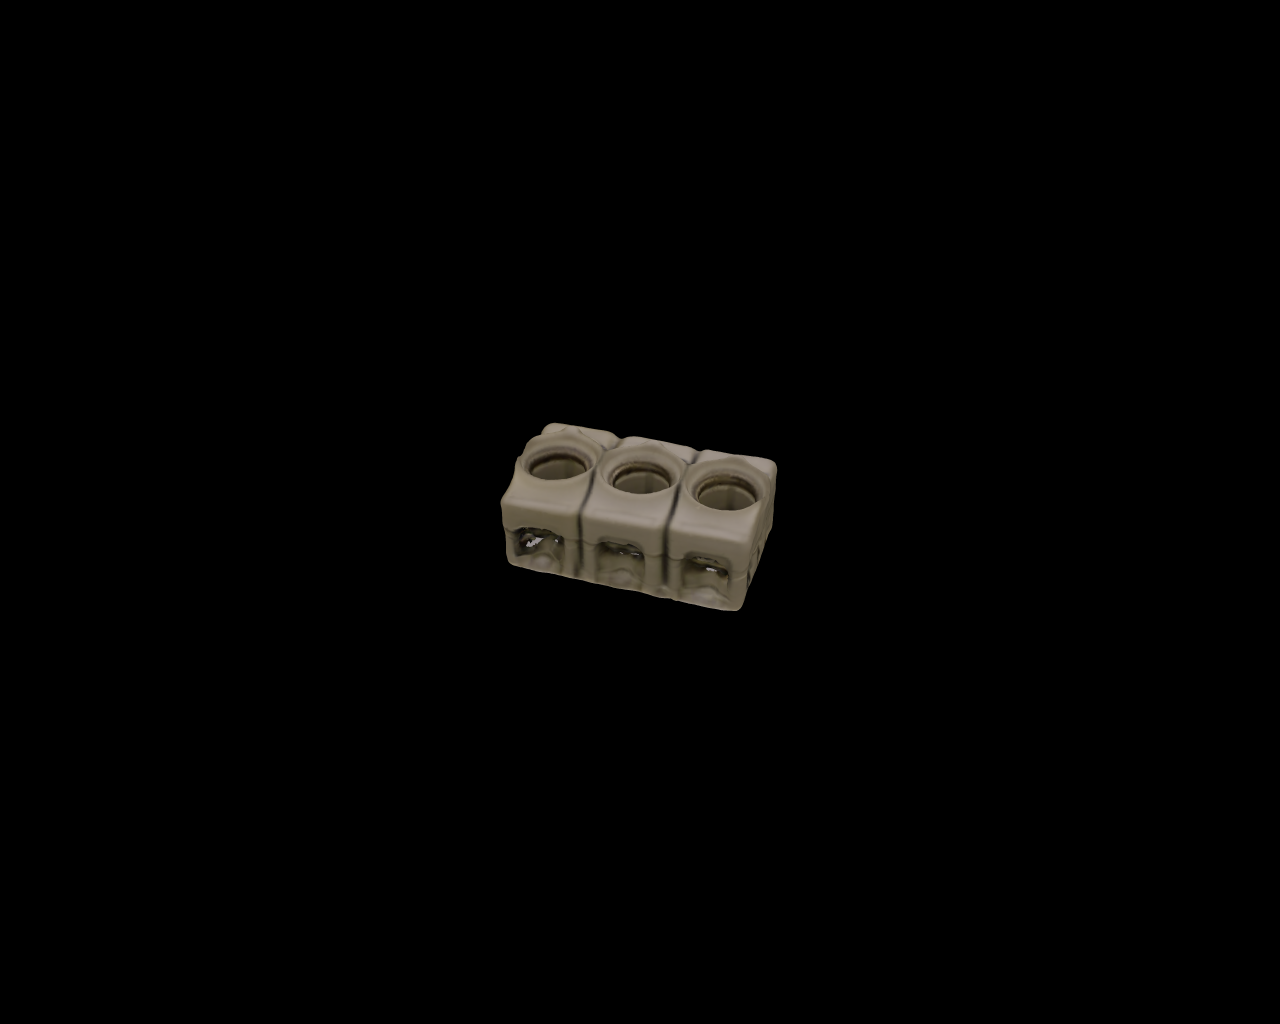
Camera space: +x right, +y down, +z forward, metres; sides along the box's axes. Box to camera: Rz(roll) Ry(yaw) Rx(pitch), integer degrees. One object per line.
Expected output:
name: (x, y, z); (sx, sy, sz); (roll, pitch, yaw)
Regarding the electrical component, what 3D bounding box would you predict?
electrical component: (0.001, -0.003, 0.650); (0.150, 0.061, 0.090); (11, 40, 13)
